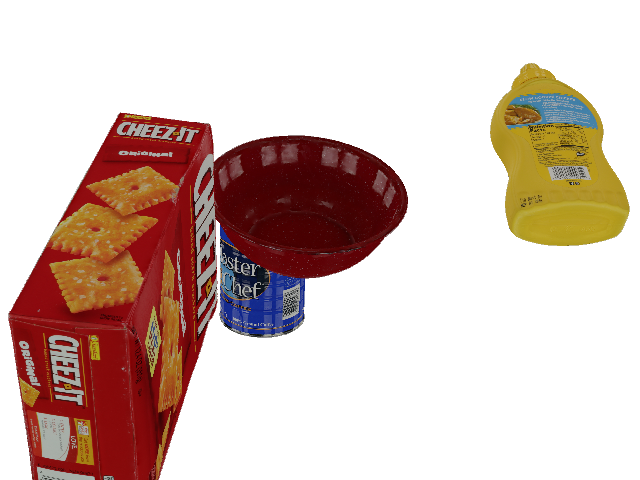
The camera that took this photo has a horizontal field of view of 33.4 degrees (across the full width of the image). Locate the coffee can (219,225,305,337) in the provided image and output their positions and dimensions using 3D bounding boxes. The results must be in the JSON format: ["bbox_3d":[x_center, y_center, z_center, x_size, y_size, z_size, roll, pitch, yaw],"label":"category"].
[{"bbox_3d":[-0.067,0.027,1.245,0.103,0.140,0.103,2,26,-1],"label":"coffee can"}]

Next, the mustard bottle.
[{"bbox_3d":[0.197,-0.084,0.921,0.096,0.191,0.058,-1,-40,-3],"label":"mustard bottle"}]

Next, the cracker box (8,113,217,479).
[{"bbox_3d":[-0.116,0.045,0.658,0.072,0.164,0.213,7,36,4],"label":"cracker box"}]

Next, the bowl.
[{"bbox_3d":[-0.013,-0.019,0.848,0.162,0.055,0.162,3,36,-3],"label":"bowl"}]
